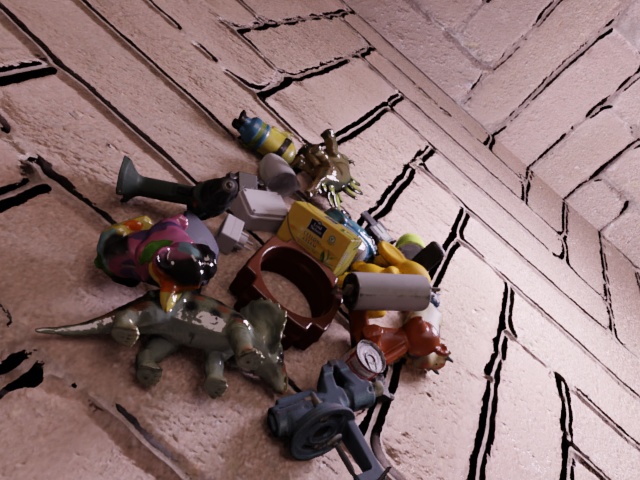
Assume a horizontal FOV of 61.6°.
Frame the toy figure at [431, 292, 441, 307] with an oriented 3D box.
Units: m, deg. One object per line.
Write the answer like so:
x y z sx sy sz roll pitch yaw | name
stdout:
0.249 0.116 1.390 0.154 0.064 0.058 49 -3 2 | toy figure

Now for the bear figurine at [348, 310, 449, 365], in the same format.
0.164 0.193 1.112 0.196 0.131 0.120 -9 32 -10 | bear figurine

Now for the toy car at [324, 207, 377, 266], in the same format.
0.054 0.010 1.262 0.161 0.109 0.103 42 23 -11 | toy car

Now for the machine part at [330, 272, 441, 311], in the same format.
0.135 0.105 1.083 0.243 0.079 0.079 3 48 -23 | machine part

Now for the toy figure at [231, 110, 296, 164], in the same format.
-0.144 -0.257 1.395 0.180 0.082 0.089 32 54 -28 | toy figure

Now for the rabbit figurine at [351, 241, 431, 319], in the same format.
0.163 0.090 1.227 0.173 0.121 0.162 -11 54 -12 | rabbit figurine

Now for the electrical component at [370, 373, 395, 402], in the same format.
0.116 0.290 1.083 0.094 0.021 0.063 37 24 -34 | electrical component

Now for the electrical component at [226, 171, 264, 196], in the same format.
-0.176 -0.127 1.253 0.102 0.045 0.078 1 77 -42 | electrical component

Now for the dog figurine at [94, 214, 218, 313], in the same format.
-0.252 0.034 0.803 0.192 0.108 0.219 -6 15 -10 | dog figurine

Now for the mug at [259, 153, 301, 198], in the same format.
-0.100 -0.165 1.339 0.109 0.080 0.107 10 38 -37 | mug

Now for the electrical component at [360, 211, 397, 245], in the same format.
0.143 -0.019 1.442 0.119 0.047 0.075 46 33 7 | electrical component

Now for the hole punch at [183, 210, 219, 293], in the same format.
-0.239 0.022 0.985 0.115 0.092 0.142 34 31 -18 | hole punch

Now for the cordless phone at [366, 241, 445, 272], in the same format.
0.202 0.043 1.308 0.088 0.184 0.147 -10 60 -54 | cordless phone

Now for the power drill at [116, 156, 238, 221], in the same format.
-0.266 -0.096 1.000 0.207 0.232 0.086 7 80 -15 | power drill

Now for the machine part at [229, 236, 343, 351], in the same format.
-0.064 0.104 1.067 0.201 0.087 0.201 39 34 -2 | machine part

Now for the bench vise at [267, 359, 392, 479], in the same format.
0.040 0.316 0.886 0.223 0.128 0.241 2 33 -34 | bench vise

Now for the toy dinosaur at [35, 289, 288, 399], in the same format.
-0.211 0.139 0.865 0.405 0.131 0.192 22 21 -14 | toy dinosaur

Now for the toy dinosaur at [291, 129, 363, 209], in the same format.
0.032 -0.187 1.442 0.198 0.105 0.471 58 24 -15 | toy dinosaur

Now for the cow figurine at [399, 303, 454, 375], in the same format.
0.245 0.226 1.247 0.127 0.085 0.195 33 33 -3 | cow figurine

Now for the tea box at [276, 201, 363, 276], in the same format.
-0.002 -0.004 1.191 0.170 0.098 0.068 34 16 26 | tea box
